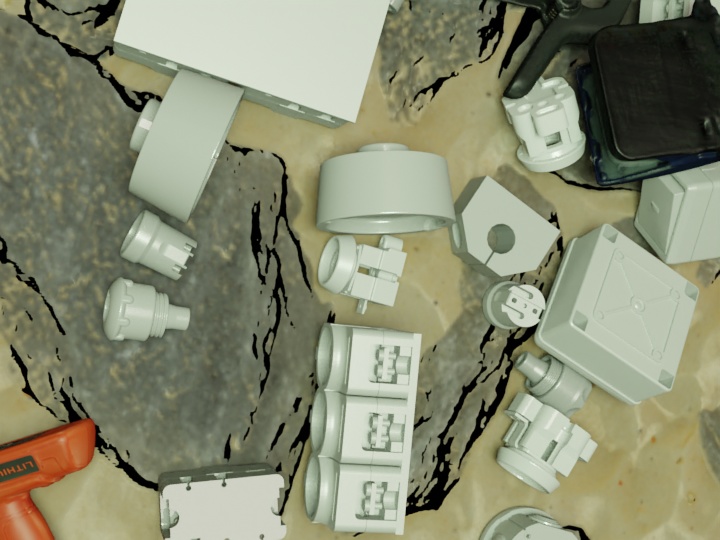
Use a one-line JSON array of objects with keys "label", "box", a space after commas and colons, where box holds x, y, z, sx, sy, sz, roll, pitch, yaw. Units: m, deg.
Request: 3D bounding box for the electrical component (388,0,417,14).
[{"label": "electrical component", "box": [0.038, -0.237, 0.865, 0.043, 0.043, 0.062, 32, 84, -13]}]

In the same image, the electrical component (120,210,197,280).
[{"label": "electrical component", "box": [-0.153, -0.018, 0.817, 0.046, 0.040, 0.040, 29, 83, -19]}]

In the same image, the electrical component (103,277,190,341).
[{"label": "electrical component", "box": [-0.161, 0.033, 0.812, 0.062, 0.048, 0.048, 10, 87, -21]}]

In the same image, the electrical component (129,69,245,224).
[{"label": "electrical component", "box": [-0.133, -0.095, 0.789, 0.060, 0.108, 0.108, 24, 84, -8]}]

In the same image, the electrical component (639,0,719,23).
[{"label": "electrical component", "box": [0.290, -0.258, 0.916, 0.089, 0.062, 0.150, 6, 88, -32]}]

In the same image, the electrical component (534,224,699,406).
[{"label": "electrical component", "box": [0.212, 0.037, 0.887, 0.109, 0.056, 0.108, 33, 59, -12]}]

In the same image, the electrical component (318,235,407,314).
[{"label": "electrical component", "box": [0.000, 0.000, 0.854, 0.055, 0.048, 0.066, 16, 86, -22]}]

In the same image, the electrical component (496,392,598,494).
[{"label": "electrical component", "box": [0.149, 0.147, 0.888, 0.078, 0.058, 0.057, 36, 79, -12]}]

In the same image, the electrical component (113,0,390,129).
[{"label": "electrical component", "box": [-0.083, -0.188, 0.824, 0.186, 0.060, 0.105, 17, 85, -14]}]

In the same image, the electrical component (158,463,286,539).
[{"label": "electrical component", "box": [-0.106, 0.179, 0.820, 0.089, 0.056, 0.050, -3, 91, -15]}]

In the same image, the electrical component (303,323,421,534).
[{"label": "electrical component", "box": [-0.002, 0.118, 0.830, 0.062, 0.089, 0.150, 6, 88, -15]}]

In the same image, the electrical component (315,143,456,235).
[{"label": "electrical component", "box": [0.019, -0.064, 0.830, 0.108, 0.108, 0.060, 0, 84, -15]}]

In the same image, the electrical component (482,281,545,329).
[{"label": "electrical component", "box": [0.128, 0.029, 0.887, 0.040, 0.046, 0.040, 0, 89, -15]}]

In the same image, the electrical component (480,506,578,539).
[{"label": "electrical component", "box": [0.141, 0.239, 0.888, 0.080, 0.051, 0.080, 0, 90, -15]}]

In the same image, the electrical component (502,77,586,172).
[{"label": "electrical component", "box": [0.152, -0.118, 0.882, 0.058, 0.078, 0.057, -20, 120, 4]}]

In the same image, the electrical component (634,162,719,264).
[{"label": "electrical component", "box": [0.271, -0.050, 0.905, 0.061, 0.061, 0.096, -8, 130, -15]}]

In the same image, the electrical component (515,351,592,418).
[{"label": "electrical component", "box": [0.158, 0.092, 0.897, 0.062, 0.043, 0.043, 36, 81, -11]}]

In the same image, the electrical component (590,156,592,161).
[{"label": "electrical component", "box": [0.243, -0.122, 0.918, 0.079, 0.044, 0.077, 16, 86, -11]}]
